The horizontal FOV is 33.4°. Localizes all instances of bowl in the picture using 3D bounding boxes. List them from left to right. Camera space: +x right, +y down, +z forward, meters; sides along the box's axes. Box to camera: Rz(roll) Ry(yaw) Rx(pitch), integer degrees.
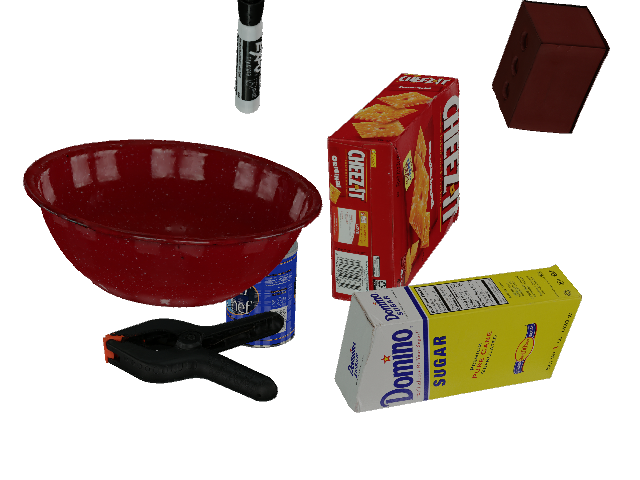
[{"bbox_3d":[-0.082,-0.007,0.591,0.162,0.055,0.162,7,21,-3],"label":"bowl"}]

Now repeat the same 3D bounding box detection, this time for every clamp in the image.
[{"bbox_3d":[-0.113,0.098,1.001,0.171,0.039,0.120,9,26,7],"label":"clamp"}]

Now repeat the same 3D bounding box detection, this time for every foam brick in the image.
[{"bbox_3d":[0.161,-0.122,0.757,0.051,0.053,0.078,1,-45,-13],"label":"foam brick"}]

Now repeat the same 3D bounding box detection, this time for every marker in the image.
[{"bbox_3d":[-0.051,-0.136,0.762,0.020,0.020,0.121,0,-32,-5],"label":"marker"}]

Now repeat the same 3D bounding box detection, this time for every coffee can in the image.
[{"bbox_3d":[-0.085,0.068,1.523,0.103,0.140,0.103,2,22,-1],"label":"coffee can"}]

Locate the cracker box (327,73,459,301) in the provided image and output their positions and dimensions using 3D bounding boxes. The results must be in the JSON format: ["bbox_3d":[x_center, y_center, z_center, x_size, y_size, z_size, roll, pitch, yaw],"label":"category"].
[{"bbox_3d":[0.078,-0.056,1.046,0.072,0.164,0.213,8,27,22],"label":"cracker box"}]

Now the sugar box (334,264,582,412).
[{"bbox_3d":[0.104,0.075,0.813,0.176,0.093,0.048,-9,41,-22],"label":"sugar box"}]
